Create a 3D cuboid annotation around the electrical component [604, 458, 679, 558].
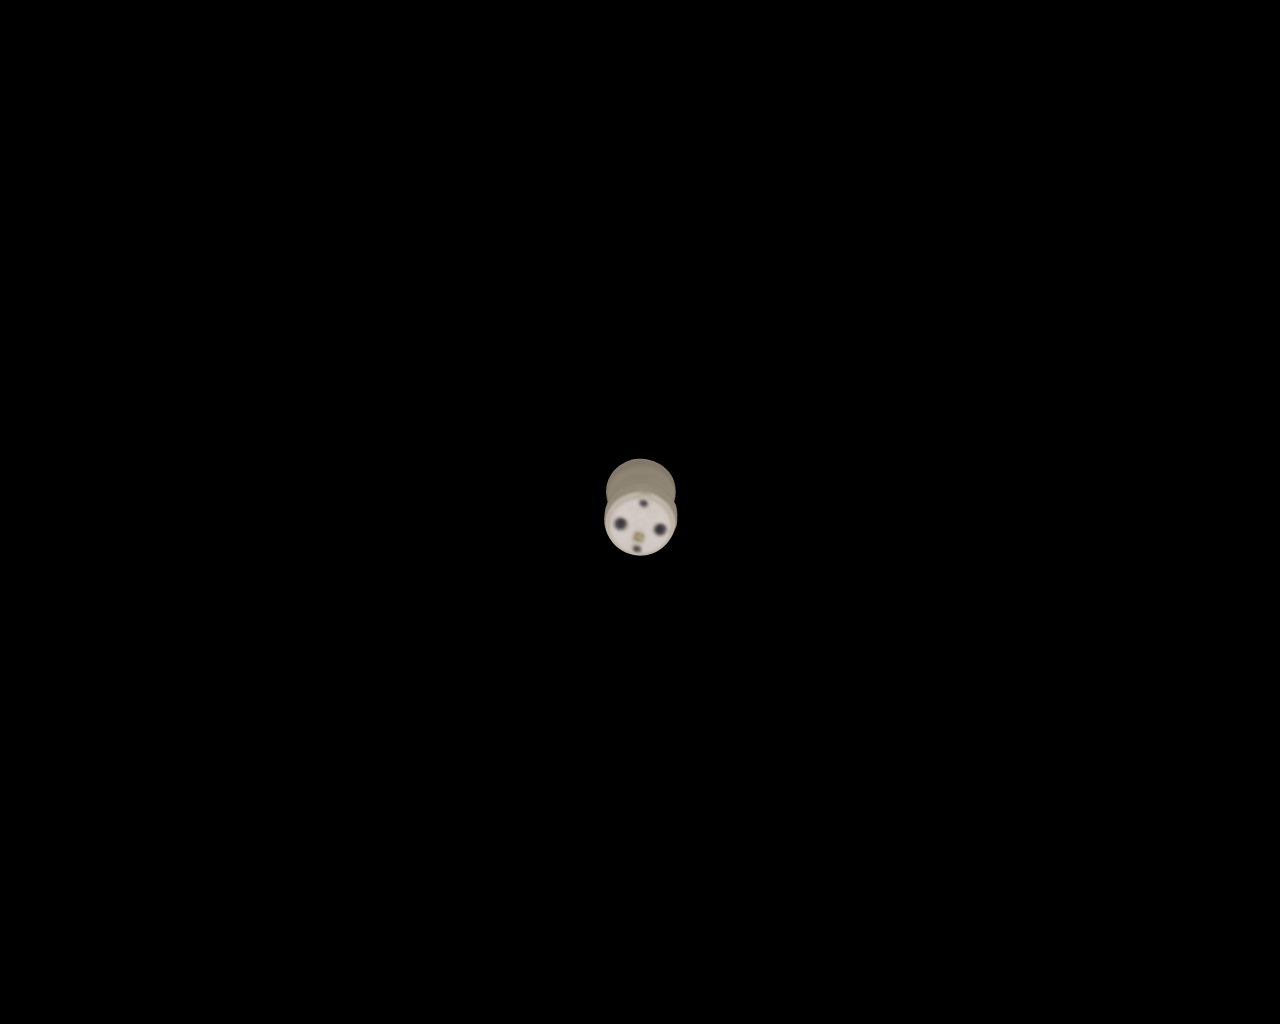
[{"bbox_3d":[0.001,-0.003,0.650,0.045,0.044,0.055,0,24,0],"label":"electrical component"}]
